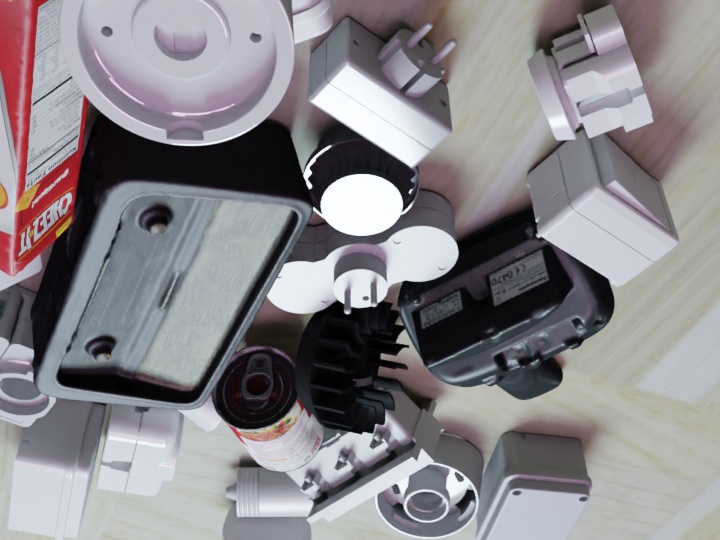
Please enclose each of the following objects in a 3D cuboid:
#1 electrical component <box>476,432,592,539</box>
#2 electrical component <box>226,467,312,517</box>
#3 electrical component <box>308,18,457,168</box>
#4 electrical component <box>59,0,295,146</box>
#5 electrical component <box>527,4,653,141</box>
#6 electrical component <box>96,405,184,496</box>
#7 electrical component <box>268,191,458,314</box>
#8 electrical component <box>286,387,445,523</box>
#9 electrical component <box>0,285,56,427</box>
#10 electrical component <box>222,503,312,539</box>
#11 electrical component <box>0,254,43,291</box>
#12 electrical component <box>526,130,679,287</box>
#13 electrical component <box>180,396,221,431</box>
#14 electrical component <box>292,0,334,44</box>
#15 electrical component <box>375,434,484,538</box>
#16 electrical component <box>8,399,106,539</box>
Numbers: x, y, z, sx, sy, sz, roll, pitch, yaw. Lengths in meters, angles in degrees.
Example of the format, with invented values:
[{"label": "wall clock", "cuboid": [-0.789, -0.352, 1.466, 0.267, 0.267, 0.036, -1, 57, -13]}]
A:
[{"label": "electrical component", "cuboid": [0.151, 0.201, 0.952, 0.078, 0.057, 0.113, 7, 134, -8]}, {"label": "electrical component", "cuboid": [-0.078, 0.196, 0.952, 0.081, 0.043, 0.043, 0, 135, -1]}, {"label": "electrical component", "cuboid": [0.024, -0.117, 0.640, 0.083, 0.047, 0.076, 30, 128, -27]}, {"label": "electrical component", "cuboid": [-0.083, -0.121, 0.516, 0.108, 0.060, 0.108, 1, 129, 1]}, {"label": "electrical component", "cuboid": [0.135, -0.112, 0.640, 0.057, 0.058, 0.078, -21, 131, 15]}, {"label": "electrical component", "cuboid": [-0.180, 0.142, 0.889, 0.059, 0.053, 0.095, 11, 134, -12]}, {"label": "electrical component", "cuboid": [0.000, 0.000, 0.737, 0.138, 0.073, 0.052, -16, 133, 14]}, {"label": "electrical component", "cuboid": [0.001, 0.149, 0.892, 0.121, 0.078, 0.063, -36, 103, 30]}, {"label": "electrical component", "cuboid": [-0.293, 0.052, 0.792, 0.150, 0.061, 0.089, 26, 129, -24]}, {"label": "electrical component", "cuboid": [-0.087, 0.248, 0.979, 0.080, 0.080, 0.051, 9, 139, -10]}, {"label": "electrical component", "cuboid": [-0.262, -0.025, 0.697, 0.100, 0.048, 0.099, -30, 146, -32]}, {"label": "electrical component", "cuboid": [0.167, -0.039, 0.709, 0.096, 0.061, 0.061, 29, 128, -26]}, {"label": "electrical component", "cuboid": [-0.139, 0.095, 0.853, 0.065, 0.044, 0.044, 29, 128, -20]}, {"label": "electrical component", "cuboid": [-0.073, -0.152, 0.581, 0.113, 0.078, 0.057, -17, 130, 15]}, {"label": "electrical component", "cuboid": [0.060, 0.187, 0.948, 0.099, 0.064, 0.099, 2, 122, 4]}, {"label": "electrical component", "cuboid": [-0.251, 0.163, 0.892, 0.057, 0.078, 0.113, 13, 133, -10]}]
